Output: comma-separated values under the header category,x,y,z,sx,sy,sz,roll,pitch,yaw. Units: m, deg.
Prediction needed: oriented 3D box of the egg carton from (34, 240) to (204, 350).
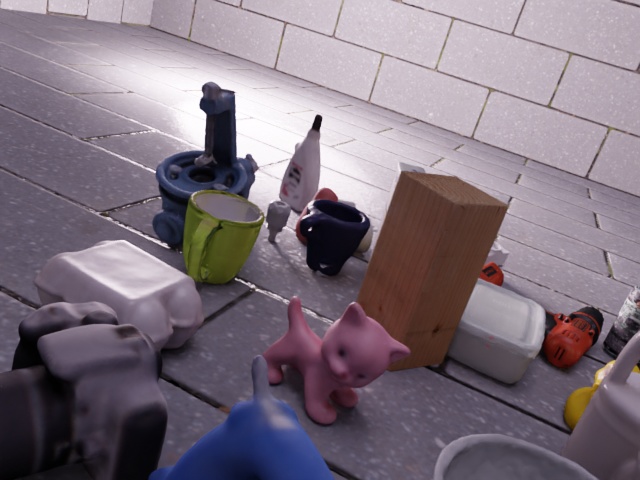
category,x,y,z,sx,sy,sz,roll,pitch,yaw
egg carton,-0.191,0.057,0.554,0.150,0.069,0.107,25,23,19

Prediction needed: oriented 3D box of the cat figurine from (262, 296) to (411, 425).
category,x,y,z,sx,sy,sz,roll,pitch,yaw
cat figurine,0.013,0.101,0.535,0.127,0.118,0.067,29,24,28

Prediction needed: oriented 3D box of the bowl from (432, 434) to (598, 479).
category,x,y,z,sx,sy,sz,roll,pitch,yaw
bowl,0.146,0.221,0.400,0.167,0.075,0.167,15,21,-6

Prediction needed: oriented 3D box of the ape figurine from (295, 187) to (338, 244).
category,x,y,z,sx,sy,sz,roll,pitch,yaw
ape figurine,0.003,-0.038,0.901,0.076,0.092,0.077,6,24,-25

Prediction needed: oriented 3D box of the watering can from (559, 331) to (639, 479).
category,x,y,z,sx,sy,sz,roll,pitch,yaw
watering can,0.287,0.160,0.490,0.101,0.194,0.173,17,21,0

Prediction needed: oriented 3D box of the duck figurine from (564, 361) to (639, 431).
category,x,y,z,sx,sy,sz,roll,pitch,yaw
duck figurine,0.328,0.173,0.638,0.105,0.086,0.077,-2,28,-39

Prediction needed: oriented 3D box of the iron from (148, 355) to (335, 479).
category,x,y,z,sx,sy,sz,roll,pitch,yaw
iron,-0.008,0.183,0.284,0.119,0.141,0.257,4,25,-31

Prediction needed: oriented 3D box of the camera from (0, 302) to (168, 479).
category,x,y,z,sx,sy,sz,roll,pitch,yaw
camera,-0.191,0.103,0.398,0.137,0.101,0.142,-4,30,-42

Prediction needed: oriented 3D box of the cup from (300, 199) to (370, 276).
category,x,y,z,sx,sy,sz,roll,pitch,yaw
cup,0.007,0.003,0.800,0.091,0.095,0.118,31,26,32

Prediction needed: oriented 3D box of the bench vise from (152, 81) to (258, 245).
category,x,y,z,sx,sy,sz,roll,pitch,yaw
bench vise,-0.151,-0.117,0.801,0.121,0.220,0.207,16,21,-2

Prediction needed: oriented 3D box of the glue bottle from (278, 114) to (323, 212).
category,x,y,z,sx,sy,sz,roll,pitch,yaw
glue bottle,-0.025,-0.140,1.018,0.037,0.173,0.077,-5,30,-43
